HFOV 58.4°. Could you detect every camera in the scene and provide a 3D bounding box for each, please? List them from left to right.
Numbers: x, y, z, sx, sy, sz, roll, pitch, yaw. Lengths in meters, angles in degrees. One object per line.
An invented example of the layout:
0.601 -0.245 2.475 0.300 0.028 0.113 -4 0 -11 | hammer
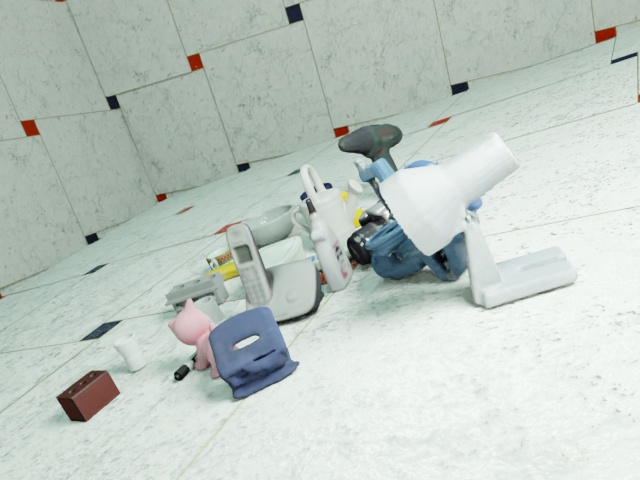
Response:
0.110 -0.019 1.107 0.137 0.101 0.142 -29 17 -20 | camera

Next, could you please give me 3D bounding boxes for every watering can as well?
0.012 -0.083 1.287 0.173 0.194 0.101 -24 16 -1 | watering can

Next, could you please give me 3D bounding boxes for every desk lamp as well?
0.207 -0.024 0.773 0.203 0.214 0.118 -19 16 14 | desk lamp

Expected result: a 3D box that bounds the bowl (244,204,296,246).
-0.131 -0.031 1.542 0.167 0.075 0.167 -22 16 7 | bowl

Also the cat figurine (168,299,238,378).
-0.194 0.154 0.939 0.067 0.118 0.127 -34 19 -33 | cat figurine

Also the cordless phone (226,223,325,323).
-0.084 0.050 0.998 0.147 0.185 0.094 -16 17 23 | cordless phone

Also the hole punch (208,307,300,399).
-0.099 0.160 0.833 0.109 0.091 0.101 -25 16 -7 | hole punch

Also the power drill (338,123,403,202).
0.147 -0.189 1.419 0.075 0.209 0.230 -9 21 41 | power drill

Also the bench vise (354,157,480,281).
0.149 -0.045 0.915 0.206 0.220 0.122 -15 18 27 | bench vise

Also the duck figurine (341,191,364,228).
0.066 -0.076 1.388 0.077 0.086 0.104 -27 16 -14 | duck figurine

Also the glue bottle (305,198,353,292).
0.010 0.004 1.041 0.037 0.173 0.078 -18 17 19 | glue bottle

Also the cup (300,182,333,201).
0.008 -0.098 1.528 0.091 0.095 0.118 -16 17 26 | cup

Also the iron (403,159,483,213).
0.214 -0.103 1.161 0.119 0.141 0.257 -26 16 -9 | iron
